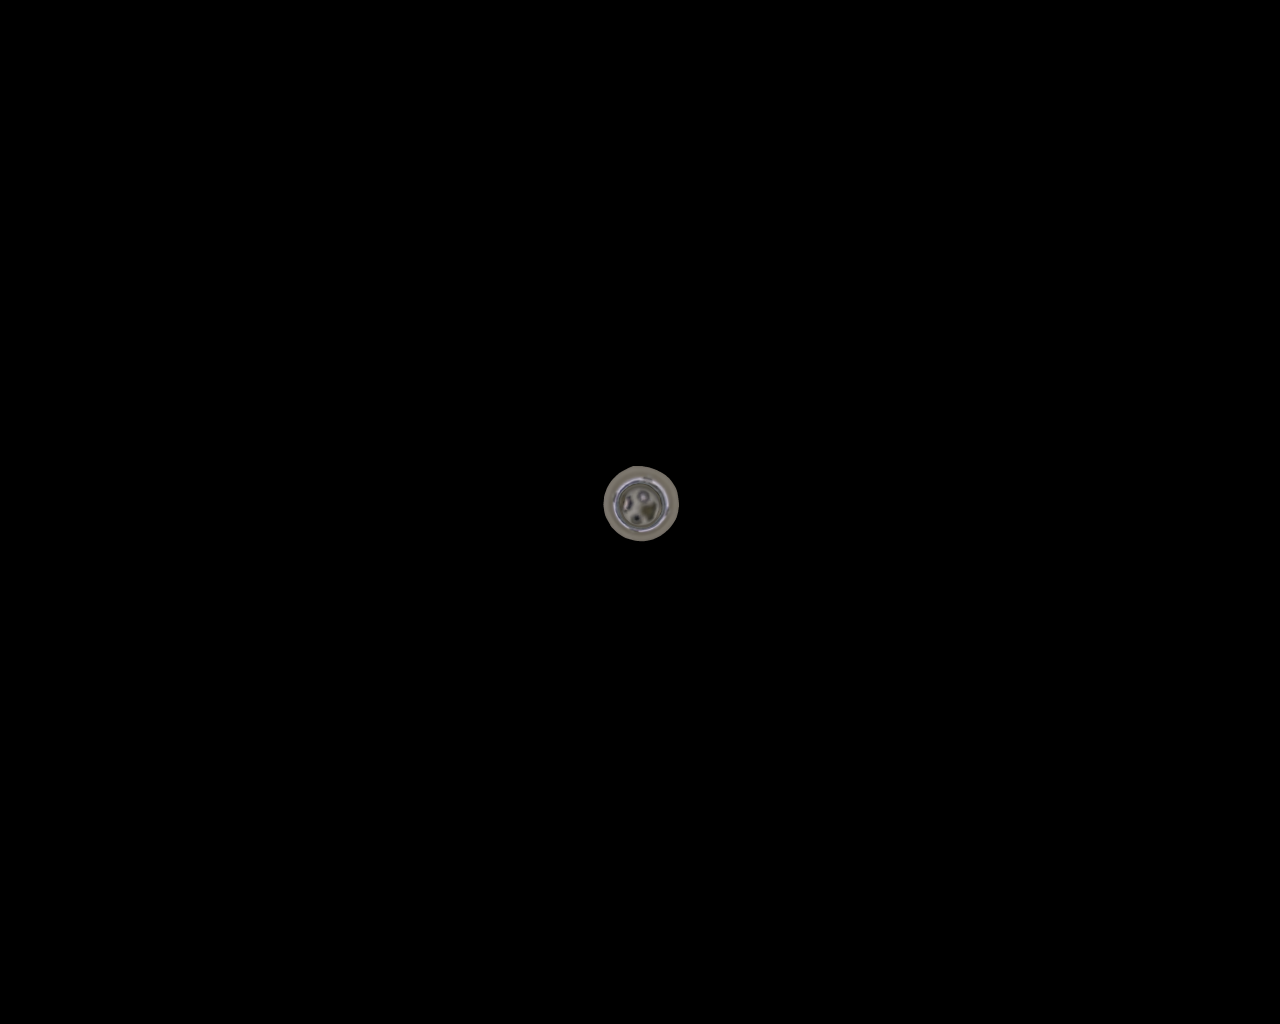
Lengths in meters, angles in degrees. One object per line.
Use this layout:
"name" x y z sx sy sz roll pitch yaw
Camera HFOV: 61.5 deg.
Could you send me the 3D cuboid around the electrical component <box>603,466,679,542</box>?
"electrical component" 0.001 -0.003 0.650 0.044 0.044 0.065 0 -4 0
